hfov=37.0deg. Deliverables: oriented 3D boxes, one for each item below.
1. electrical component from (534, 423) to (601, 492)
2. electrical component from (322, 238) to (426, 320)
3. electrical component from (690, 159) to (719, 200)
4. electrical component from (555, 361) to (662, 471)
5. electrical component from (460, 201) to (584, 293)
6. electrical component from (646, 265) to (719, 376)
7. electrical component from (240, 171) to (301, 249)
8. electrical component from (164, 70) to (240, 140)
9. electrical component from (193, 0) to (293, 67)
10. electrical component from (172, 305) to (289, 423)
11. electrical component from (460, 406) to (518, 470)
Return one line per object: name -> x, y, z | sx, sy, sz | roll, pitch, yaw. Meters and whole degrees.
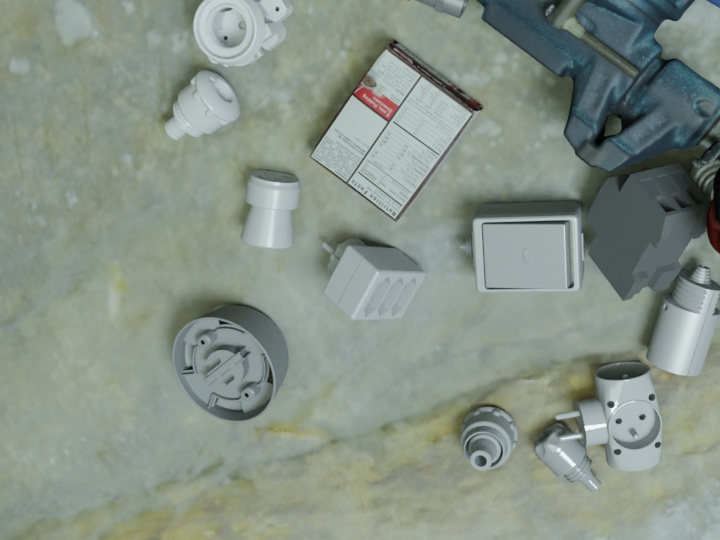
electrical component -> 0.173, 0.157, 0.882 | 0.061, 0.035, 0.035 | 46, 111, -3
electrical component -> 0.000, 0.000, 0.872 | 0.077, 0.066, 0.047 | 41, 113, 32
electrical component -> 0.263, -0.060, 0.785 | 0.043, 0.062, 0.043 | 4, 106, 13
electrical component -> 0.196, 0.119, 0.856 | 0.079, 0.044, 0.077 | -10, 103, 2
electrical component -> 0.124, -0.017, 0.833 | 0.096, 0.061, 0.061 | -1, 105, 15
electrical component -> 0.252, 0.035, 0.824 | 0.043, 0.043, 0.081 | 15, 108, 10
electrical component -> -0.073, -0.050, 0.883 | 0.045, 0.045, 0.055 | 12, 107, 11
electrical component -> -0.133, -0.129, 0.877 | 0.062, 0.048, 0.048 | -31, 96, 27
electrical component -> -0.096, -0.191, 0.843 | 0.078, 0.057, 0.058 | -31, 96, 20
electrical component -> -0.110, 0.079, 0.917 | 0.099, 0.064, 0.099 | 4, 106, 13
electrical component -> 0.103, 0.143, 0.882 | 0.048, 0.062, 0.048 | 4, 106, 13
